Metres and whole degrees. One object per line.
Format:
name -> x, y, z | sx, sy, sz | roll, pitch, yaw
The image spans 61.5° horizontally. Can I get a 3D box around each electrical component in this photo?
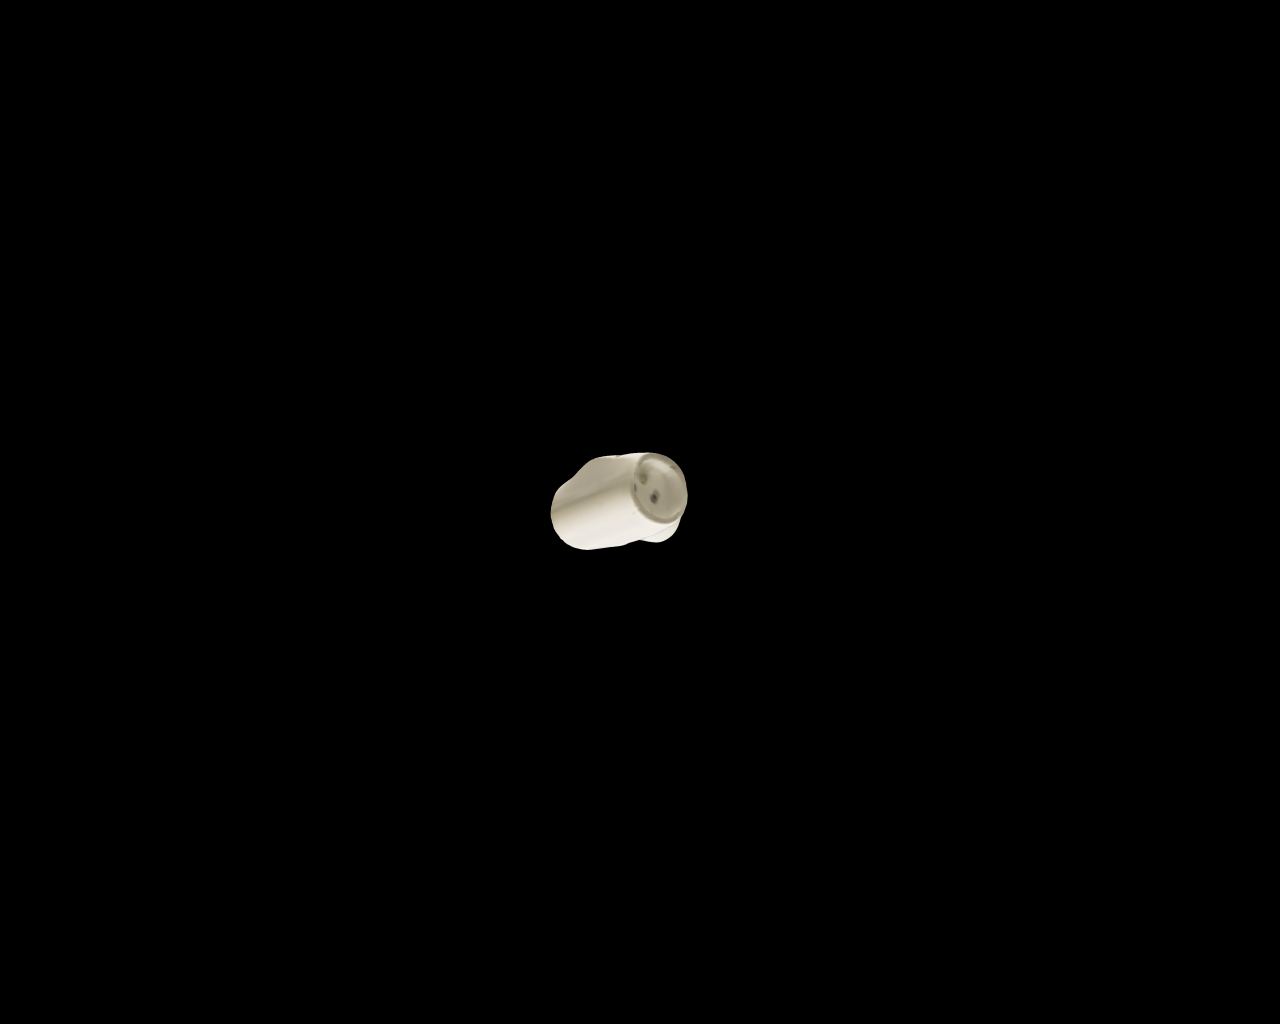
electrical component -> 0.001, -0.003, 0.650 | 0.079, 0.043, 0.077 | 14, -22, -38
